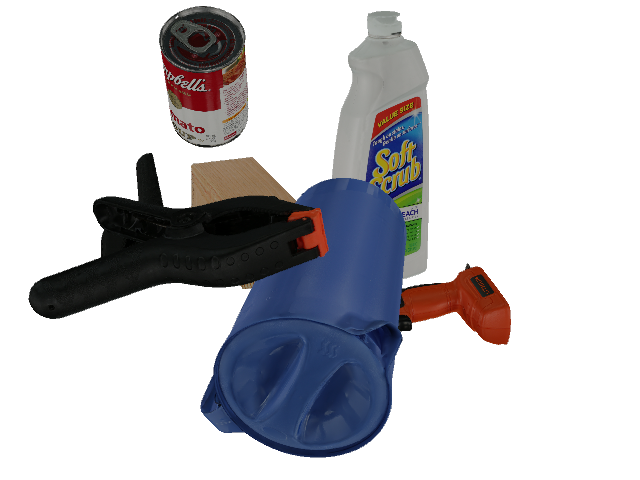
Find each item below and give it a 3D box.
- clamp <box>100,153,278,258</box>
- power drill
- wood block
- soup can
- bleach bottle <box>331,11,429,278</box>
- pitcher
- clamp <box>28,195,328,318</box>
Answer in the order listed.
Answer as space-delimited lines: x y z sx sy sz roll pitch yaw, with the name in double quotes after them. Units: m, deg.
-0.160 -0.016 1.057 0.165 0.036 0.209 23 40 21 "clamp"
0.102 0.086 1.136 0.187 0.057 0.184 -6 28 -10 "power drill"
-0.093 -0.027 1.363 0.090 0.090 0.206 -8 27 -22 "wood block"
-0.094 -0.133 0.880 0.068 0.068 0.102 0 -31 -2 "soup can"
0.052 -0.086 1.000 0.102 0.251 0.068 -11 24 -22 "bleach bottle"
-0.003 0.054 0.877 0.149 0.145 0.242 10 33 5 "pitcher"
-0.084 0.007 0.628 0.172 0.039 0.120 -3 36 23 "clamp"
